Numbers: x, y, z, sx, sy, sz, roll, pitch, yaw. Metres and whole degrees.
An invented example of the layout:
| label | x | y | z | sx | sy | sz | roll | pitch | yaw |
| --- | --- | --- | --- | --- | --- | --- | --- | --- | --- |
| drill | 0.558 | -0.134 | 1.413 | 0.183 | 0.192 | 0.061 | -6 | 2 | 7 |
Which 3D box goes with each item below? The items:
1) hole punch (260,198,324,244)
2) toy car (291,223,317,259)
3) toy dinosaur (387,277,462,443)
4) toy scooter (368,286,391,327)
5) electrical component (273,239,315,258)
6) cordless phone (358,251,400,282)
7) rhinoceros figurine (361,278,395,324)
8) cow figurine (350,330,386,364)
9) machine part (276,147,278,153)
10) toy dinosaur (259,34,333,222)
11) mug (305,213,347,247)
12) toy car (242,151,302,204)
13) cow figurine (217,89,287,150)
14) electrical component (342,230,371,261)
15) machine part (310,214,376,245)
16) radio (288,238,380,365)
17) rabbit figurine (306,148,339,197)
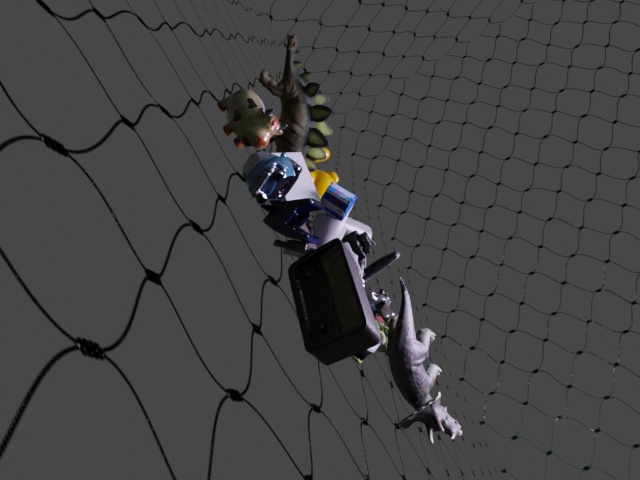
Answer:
| label | x | y | z | sx | sy | sz | roll | pitch | yaw |
| --- | --- | --- | --- | --- | --- | --- | --- | --- | --- |
| hole punch | -0.055 | -0.036 | 1.139 | 0.142 | 0.116 | 0.092 | 4 | 83 | -73 |
| toy car | -0.031 | 0.024 | 1.226 | 0.089 | 0.053 | 0.202 | 37 | 23 | -54 |
| toy dinosaur | 0.227 | 0.310 | 1.341 | 0.404 | 0.131 | 0.192 | 70 | 20 | -6 |
| toy scooter | 0.157 | 0.191 | 1.596 | 0.135 | 0.075 | 0.184 | 59 | 16 | -13 |
| electrical component | -0.053 | 0.019 | 1.124 | 0.063 | 0.094 | 0.021 | 133 | -31 | -74 |
| cordless phone | 0.148 | 0.074 | 1.553 | 0.088 | 0.184 | 0.146 | 57 | 12 | -3 |
| rhinoceros figurine | 0.129 | 0.164 | 1.447 | 0.190 | 0.112 | 0.073 | 44 | 17 | -32 |
| cow figurine | 0.070 | 0.193 | 1.218 | 0.167 | 0.098 | 0.068 | 58 | -29 | -13 |
| machine part | -0.068 | -0.224 | 1.630 | 0.179 | 0.056 | 0.179 | 56 | 14 | -21 |
| toy dinosaur | -0.069 | -0.278 | 1.381 | 0.105 | 0.199 | 0.470 | -71 | 167 | -71 |
| mug | -0.003 | -0.004 | 1.320 | 0.107 | 0.110 | 0.080 | -66 | 154 | -16 |
| toy car | -0.116 | -0.141 | 1.162 | 0.103 | 0.109 | 0.161 | 40 | 20 | 11 |
| cow figurine | -0.152 | -0.268 | 1.200 | 0.085 | 0.127 | 0.195 | 45 | 18 | -45 |
| electrical component | 0.079 | 0.027 | 1.487 | 0.058 | 0.134 | 0.115 | 59 | 10 | -15 |
| machine part | 0.068 | -0.033 | 1.570 | 0.243 | 0.079 | 0.079 | 20 | 36 | -34 |
| radio | 0.021 | 0.117 | 1.039 | 0.073 | 0.131 | 0.230 | 50 | 17 | -42 |
| rabbit figurine | -0.043 | -0.190 | 1.492 | 0.173 | 0.162 | 0.122 | 45 | 23 | 6 |
